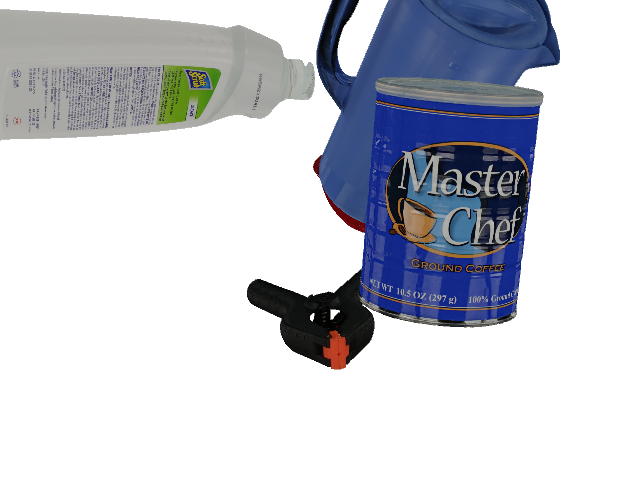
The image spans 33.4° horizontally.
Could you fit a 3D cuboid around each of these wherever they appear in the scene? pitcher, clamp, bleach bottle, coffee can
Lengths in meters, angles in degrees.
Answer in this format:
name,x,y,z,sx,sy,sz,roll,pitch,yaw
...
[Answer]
name,x,y,z,sx,sy,sz,roll,pitch,yaw
pitcher,0.078,-0.130,0.930,0.144,0.149,0.243,-9,-35,-33
clamp,-0.008,0.064,0.923,0.120,0.039,0.171,-9,16,4
bleach bottle,-0.130,-0.119,0.805,0.250,0.068,0.103,0,-38,-16
coffee can,0.080,-0.027,0.670,0.103,0.140,0.103,4,13,-1

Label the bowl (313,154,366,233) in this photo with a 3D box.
name,x,y,z,sx,sy,sz,roll,pitch,yaw
bowl,0.070,-0.045,1.115,0.162,0.055,0.162,6,23,-3
